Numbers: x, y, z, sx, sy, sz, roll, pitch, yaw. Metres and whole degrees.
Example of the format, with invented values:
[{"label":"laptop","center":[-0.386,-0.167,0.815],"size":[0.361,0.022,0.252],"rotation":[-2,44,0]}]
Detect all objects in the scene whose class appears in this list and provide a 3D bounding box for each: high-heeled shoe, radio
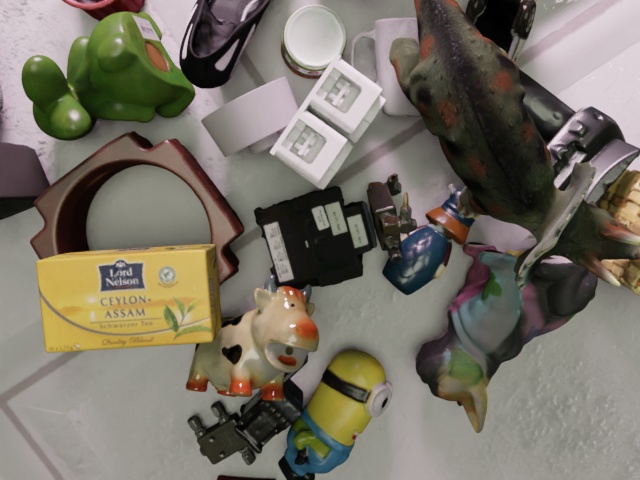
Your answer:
[{"label":"high-heeled shoe","center":[-0.086,-0.279,0.574],"size":[0.086,0.145,0.248],"rotation":[20,97,-5]},{"label":"radio","center":[-0.396,-0.051,0.549],"size":[0.131,0.229,0.073],"rotation":[-21,92,4]}]

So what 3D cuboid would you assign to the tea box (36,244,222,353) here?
[{"label":"tea box","center":[-0.193,0.058,0.560],"size":[0.170,0.068,0.098],"rotation":[-5,96,0]}]

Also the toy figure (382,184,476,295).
[{"label":"toy figure","center":[0.140,-0.004,0.654],"size":[0.064,0.058,0.154],"rotation":[43,88,-13]}]

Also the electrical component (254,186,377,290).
[{"label":"electrical component","center":[-0.001,-0.002,0.650],"size":[0.134,0.058,0.114],"rotation":[-14,98,0]}]

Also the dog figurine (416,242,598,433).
[{"label":"dog figurine","center":[0.219,0.116,0.647],"size":[0.192,0.108,0.219],"rotation":[7,100,-5]}]

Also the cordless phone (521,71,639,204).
[{"label":"cordless phone","center":[0.262,-0.112,0.646],"size":[0.184,0.088,0.146],"rotation":[40,95,6]}]

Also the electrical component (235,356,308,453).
[{"label":"electrical component","center":[-0.047,0.194,0.662],"size":[0.119,0.075,0.047],"rotation":[-43,95,0]}]

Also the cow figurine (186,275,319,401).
[{"label":"cow figurine","center":[-0.071,0.114,0.608],"size":[0.085,0.195,0.127],"rotation":[18,67,-37]}]

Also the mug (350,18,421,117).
[{"label":"mug","center":[0.090,-0.196,0.621],"size":[0.110,0.081,0.107],"rotation":[-3,105,-7]}]

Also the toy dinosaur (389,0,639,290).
[{"label":"toy dinosaur","center":[0.158,-0.110,0.508],"size":[0.131,0.192,0.404],"rotation":[-36,105,9]}]

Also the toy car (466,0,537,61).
[{"label":"toy car","center":[0.192,-0.206,0.629],"size":[0.074,0.056,0.201],"rotation":[21,97,20]}]

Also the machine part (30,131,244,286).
[{"label":"machine part","center":[-0.206,-0.007,0.630],"size":[0.201,0.087,0.201],"rotation":[-36,96,1]}]

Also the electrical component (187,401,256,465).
[{"label":"electrical component","center":[-0.125,0.256,0.691],"size":[0.063,0.021,0.094],"rotation":[-32,97,2]}]

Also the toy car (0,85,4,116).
[{"label":"toy car","center":[-0.420,-0.158,0.608],"size":[0.161,0.109,0.102],"rotation":[-48,118,-7]}]

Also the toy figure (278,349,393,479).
[{"label":"toy figure","center":[0.015,0.219,0.663],"size":[0.089,0.082,0.180],"rotation":[39,96,-8]}]

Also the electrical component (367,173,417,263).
[{"label":"electrical component","center":[0.084,-0.032,0.633],"size":[0.045,0.102,0.078],"rotation":[-16,121,4]}]

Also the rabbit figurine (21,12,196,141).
[{"label":"rabbit figurine","center":[-0.247,-0.157,0.593],"size":[0.170,0.159,0.121],"rotation":[-28,107,17]}]
